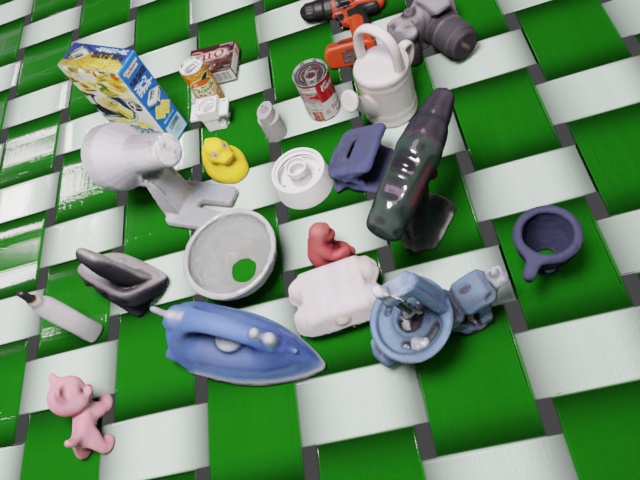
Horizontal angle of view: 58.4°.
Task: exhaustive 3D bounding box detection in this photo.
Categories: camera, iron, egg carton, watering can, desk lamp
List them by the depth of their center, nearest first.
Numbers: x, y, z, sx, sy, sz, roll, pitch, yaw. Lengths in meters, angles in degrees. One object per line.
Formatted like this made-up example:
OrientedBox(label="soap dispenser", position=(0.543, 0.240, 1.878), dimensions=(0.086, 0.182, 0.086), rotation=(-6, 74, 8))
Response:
OrientedBox(label="iron", position=(-0.127, 0.146, 0.864), dimensions=(0.257, 0.142, 0.119), rotation=(6, 64, 21))
OrientedBox(label="egg carton", position=(0.027, 0.089, 0.889), dimensions=(0.150, 0.069, 0.107), rotation=(-20, 58, 7))
OrientedBox(label="watering can", position=(0.106, -0.288, 0.998), dimensions=(0.100, 0.194, 0.173), rotation=(9, 65, 23))
OrientedBox(label="desk lamp", position=(-0.284, -0.119, 1.019), dimensions=(0.202, 0.214, 0.118), rotation=(8, 65, 22))
OrientedBox(label="camera", position=(0.217, -0.396, 1.078), dimensions=(0.143, 0.101, 0.136), rotation=(-35, 57, -3))

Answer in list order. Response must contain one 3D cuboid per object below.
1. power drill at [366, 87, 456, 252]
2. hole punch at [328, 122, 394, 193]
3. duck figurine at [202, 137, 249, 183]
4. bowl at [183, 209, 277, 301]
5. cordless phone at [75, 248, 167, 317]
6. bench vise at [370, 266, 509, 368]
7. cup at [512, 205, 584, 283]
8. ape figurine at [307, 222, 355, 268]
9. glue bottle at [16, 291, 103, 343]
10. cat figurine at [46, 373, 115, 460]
OrientedBox(label="power drill", position=(0.150, -0.082, 0.861), dimensions=(0.075, 0.209, 0.230), rotation=(20, 70, 27))
OrientedBox(label="hole punch", position=(0.066, -0.144, 0.993), dimensions=(0.100, 0.091, 0.109), rotation=(10, 66, 23))
OrientedBox(label="duck figurine", position=(-0.193, -0.163, 1.090), dimensions=(0.104, 0.086, 0.077), rotation=(33, 76, 30))
OrientedBox(label="bowl", position=(-0.142, 0.035, 0.971), dimensions=(0.167, 0.075, 0.167), rotation=(-8, 60, 14))
OrientedBox(label="cordless phone", position=(-0.362, 0.044, 0.971), dimensions=(0.147, 0.185, 0.094), rotation=(18, 69, 26))
OrientedBox(label="bench vise", position=(0.145, 0.074, 0.769), dimensions=(0.207, 0.220, 0.121), rotation=(-43, 58, -8))
OrientedBox(label="cup", position=(0.318, 0.022, 0.817), dimensions=(0.091, 0.095, 0.118), rotation=(21, 70, 27))
OrientedBox(label="ape figurine", position=(0.009, 0.003, 0.929), dimensions=(0.076, 0.092, 0.077), rotation=(-28, 57, 2))
OrientedBox(label="glue bottle", position=(-0.445, 0.121, 0.962), dimensions=(0.078, 0.173, 0.037), rotation=(16, 68, 25))
OrientedBox(label="cat figurine", position=(-0.383, 0.268, 0.894), dimensions=(0.067, 0.118, 0.127), rotation=(-22, 58, 6))
